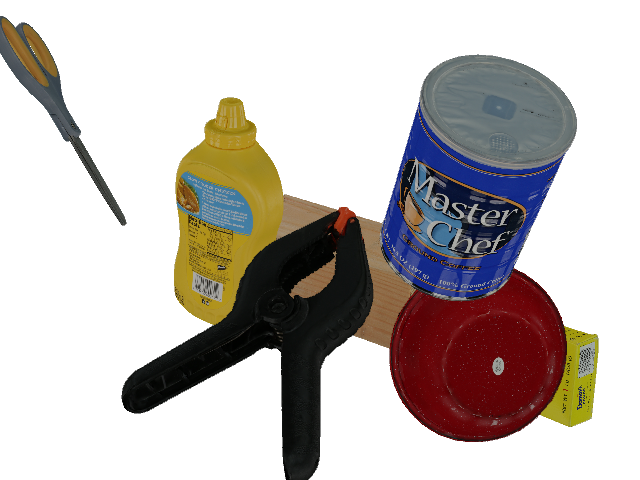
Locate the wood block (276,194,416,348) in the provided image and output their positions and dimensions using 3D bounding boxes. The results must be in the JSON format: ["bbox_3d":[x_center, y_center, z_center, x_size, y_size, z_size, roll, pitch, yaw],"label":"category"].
[{"bbox_3d":[0.023,0.031,1.096,0.206,0.091,0.090,18,31,30],"label":"wood block"}]

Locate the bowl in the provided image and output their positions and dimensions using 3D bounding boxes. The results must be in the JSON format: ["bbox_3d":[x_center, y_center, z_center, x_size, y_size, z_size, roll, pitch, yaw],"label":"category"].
[{"bbox_3d":[0.143,0.102,0.917,0.162,0.162,0.055,0,6,-7],"label":"bowl"}]

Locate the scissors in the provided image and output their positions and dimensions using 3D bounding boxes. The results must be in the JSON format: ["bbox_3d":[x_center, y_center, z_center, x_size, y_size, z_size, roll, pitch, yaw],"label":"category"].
[{"bbox_3d":[-0.223,-0.112,0.937,0.016,0.201,0.096,-27,26,10],"label":"scissors"}]

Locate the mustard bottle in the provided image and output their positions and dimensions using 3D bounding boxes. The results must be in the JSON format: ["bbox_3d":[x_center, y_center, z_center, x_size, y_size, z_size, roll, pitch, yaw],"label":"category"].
[{"bbox_3d":[-0.076,-0.024,0.874,0.096,0.192,0.058,22,32,31],"label":"mustard bottle"}]

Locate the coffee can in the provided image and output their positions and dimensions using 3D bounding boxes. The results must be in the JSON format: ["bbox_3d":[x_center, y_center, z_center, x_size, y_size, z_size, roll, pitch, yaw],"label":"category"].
[{"bbox_3d":[0.104,-0.041,0.734,0.102,0.103,0.140,0,-41,-12],"label":"coffee can"}]

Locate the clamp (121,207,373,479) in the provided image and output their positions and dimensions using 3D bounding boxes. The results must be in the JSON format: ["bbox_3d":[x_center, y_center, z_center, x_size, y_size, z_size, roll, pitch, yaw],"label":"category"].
[{"bbox_3d":[-0.015,0.055,0.593,0.120,0.171,0.039,30,-25,25],"label":"clamp"}]

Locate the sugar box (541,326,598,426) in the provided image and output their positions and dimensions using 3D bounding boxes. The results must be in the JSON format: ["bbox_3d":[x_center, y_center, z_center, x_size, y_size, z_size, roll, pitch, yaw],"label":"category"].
[{"bbox_3d":[0.208,0.124,1.136,0.048,0.093,0.177,-10,18,-43],"label":"sugar box"}]
